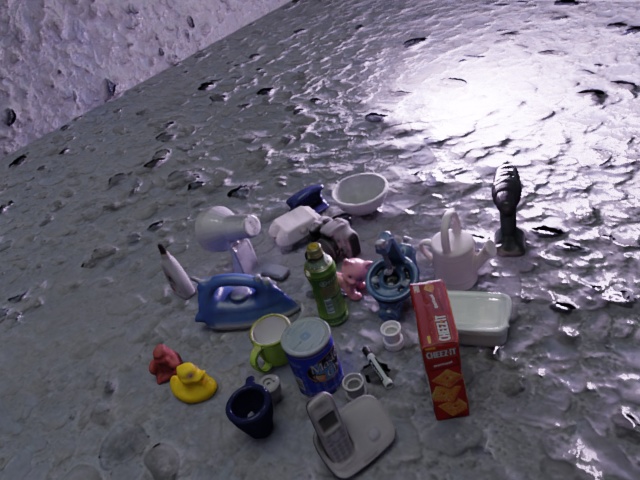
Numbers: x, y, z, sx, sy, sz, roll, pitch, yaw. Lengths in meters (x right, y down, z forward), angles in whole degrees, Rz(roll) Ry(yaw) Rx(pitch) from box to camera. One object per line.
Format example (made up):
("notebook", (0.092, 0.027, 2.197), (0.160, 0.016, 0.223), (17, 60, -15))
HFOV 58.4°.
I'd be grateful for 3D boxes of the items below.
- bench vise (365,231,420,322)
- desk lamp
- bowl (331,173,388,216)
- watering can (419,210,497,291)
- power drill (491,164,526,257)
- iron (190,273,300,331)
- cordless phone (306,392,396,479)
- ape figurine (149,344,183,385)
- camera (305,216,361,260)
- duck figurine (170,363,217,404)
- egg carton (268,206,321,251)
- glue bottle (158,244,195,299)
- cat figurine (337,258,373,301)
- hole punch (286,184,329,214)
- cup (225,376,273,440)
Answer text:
("bench vise", (0.159, 0.049, 1.305), (0.121, 0.220, 0.207), (-8, 38, 12))
("desk lamp", (-0.204, 0.015, 1.491), (0.202, 0.214, 0.118), (12, 45, 32))
("bowl", (0.121, -0.121, 1.659), (0.167, 0.075, 0.167), (-10, 37, 8))
("watering can", (0.312, 0.017, 1.310), (0.172, 0.194, 0.101), (-6, 38, 13))
("power drill", (0.445, -0.066, 1.356), (0.075, 0.209, 0.230), (-2, 39, 18))
("iron", (-0.188, 0.131, 1.396), (0.258, 0.142, 0.118), (-7, 38, 13))
("cordless phone", (0.051, 0.322, 1.023), (0.148, 0.185, 0.093), (-34, 40, -22))
("ape figurine", (-0.356, 0.277, 1.313), (0.077, 0.092, 0.076), (6, 42, 27))
("camera", (0.014, 0.005, 1.515), (0.137, 0.101, 0.142), (-38, 42, -27))
("duck figurine", (-0.287, 0.304, 1.256), (0.104, 0.086, 0.077), (-1, 39, 20))
("egg carton", (-0.066, -0.034, 1.622), (0.150, 0.069, 0.107), (-30, 39, -17))
("glue bottle", (-0.391, 0.077, 1.514), (0.077, 0.173, 0.037), (19, 49, 38))
("cat figurine", (0.065, 0.083, 1.382), (0.127, 0.118, 0.067), (4, 41, 25))
("hole punch", (-0.044, -0.124, 1.712), (0.109, 0.091, 0.100), (-32, 40, -20))
("cup", (-0.131, 0.341, 1.143), (0.091, 0.095, 0.117), (-13, 37, 5))
